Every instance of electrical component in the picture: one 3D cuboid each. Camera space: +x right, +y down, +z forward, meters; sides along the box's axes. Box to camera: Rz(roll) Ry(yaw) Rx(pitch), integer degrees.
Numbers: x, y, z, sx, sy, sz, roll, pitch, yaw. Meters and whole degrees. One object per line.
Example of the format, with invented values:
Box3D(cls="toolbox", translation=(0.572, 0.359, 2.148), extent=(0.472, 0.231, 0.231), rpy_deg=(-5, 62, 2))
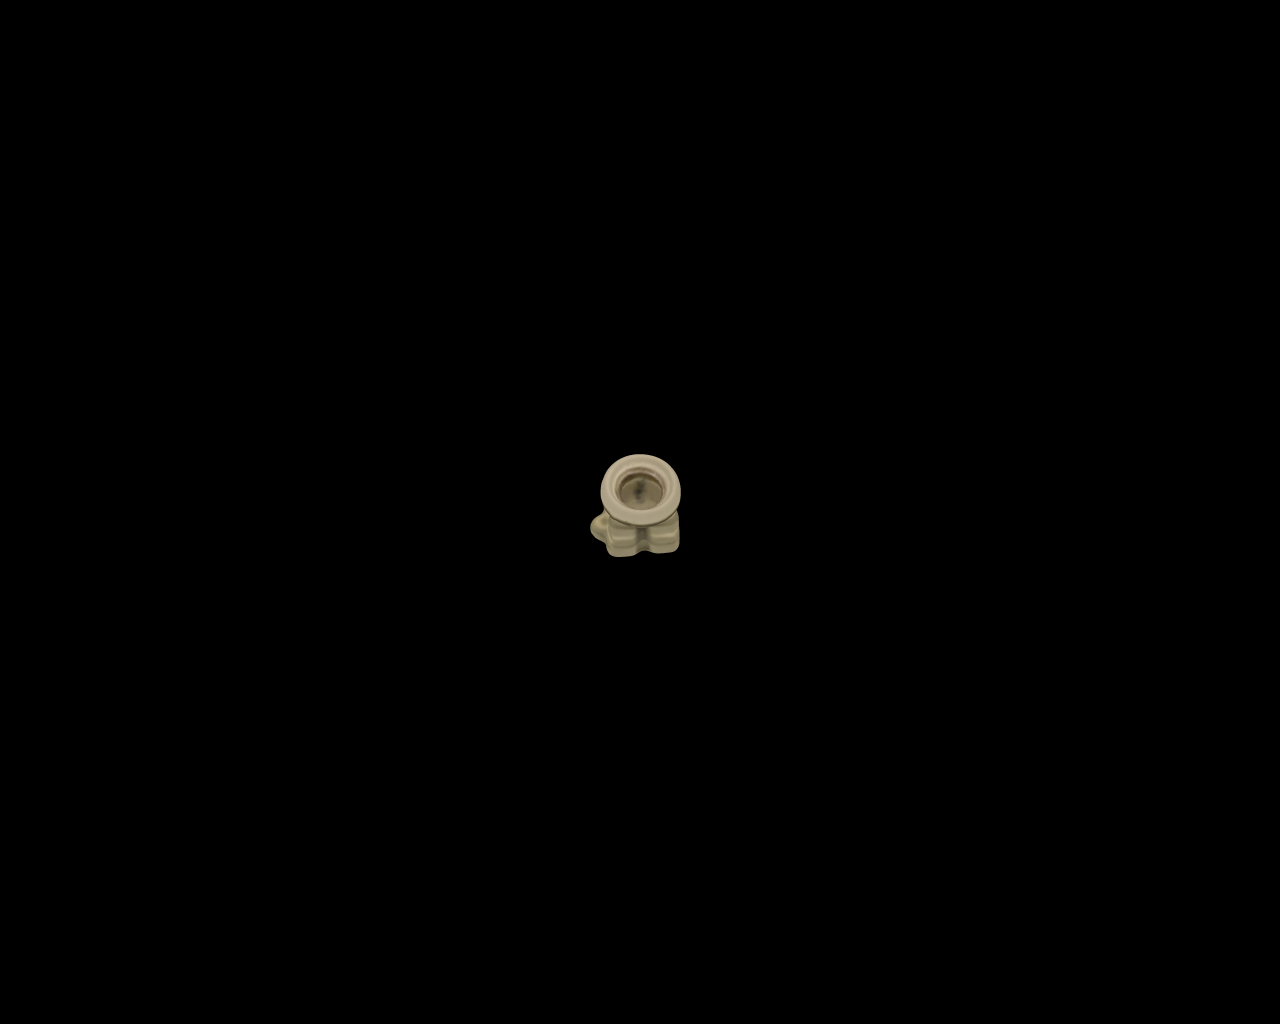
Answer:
Box3D(cls="electrical component", translation=(0.001, -0.003, 0.650), extent=(0.066, 0.048, 0.055), rpy_deg=(-5, -31, -3))
